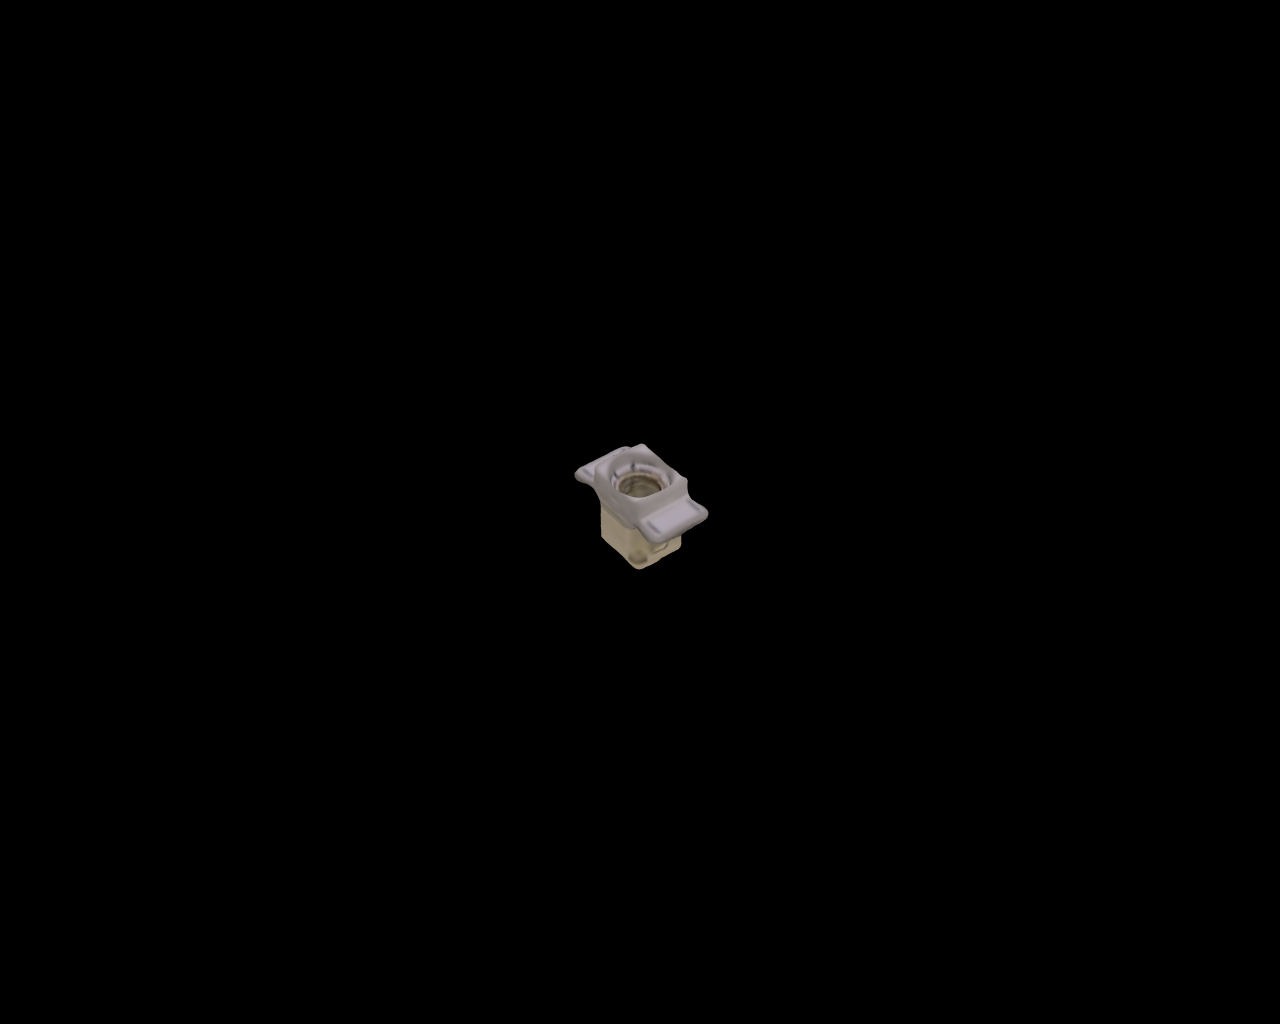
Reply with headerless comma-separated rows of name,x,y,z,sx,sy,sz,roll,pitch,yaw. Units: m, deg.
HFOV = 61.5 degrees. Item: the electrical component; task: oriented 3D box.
electrical component,0.001,-0.003,0.650,0.042,0.063,0.081,-27,49,-26
